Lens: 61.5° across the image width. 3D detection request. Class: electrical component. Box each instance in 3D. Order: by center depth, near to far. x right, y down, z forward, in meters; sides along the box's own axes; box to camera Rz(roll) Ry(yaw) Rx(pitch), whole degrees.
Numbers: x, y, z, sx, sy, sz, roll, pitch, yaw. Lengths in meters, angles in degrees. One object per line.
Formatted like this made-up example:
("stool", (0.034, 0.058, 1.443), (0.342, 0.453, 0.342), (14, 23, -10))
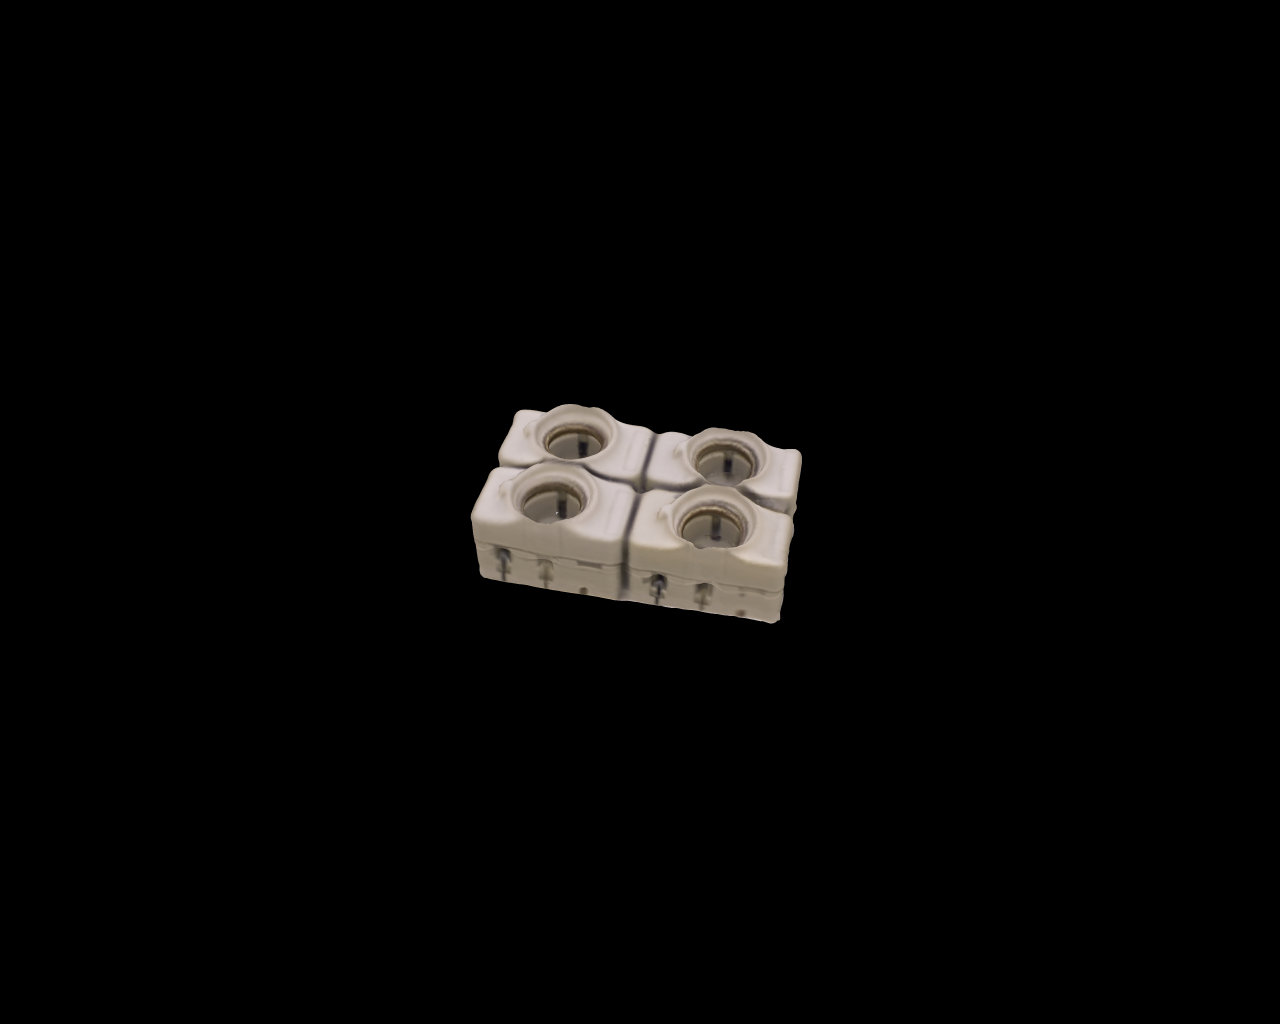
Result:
("electrical component", (0.001, -0.003, 0.650), (0.186, 0.106, 0.060), (9, -43, 8))
